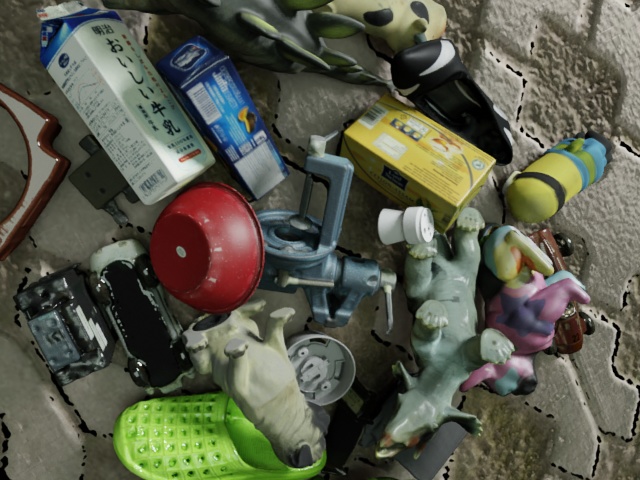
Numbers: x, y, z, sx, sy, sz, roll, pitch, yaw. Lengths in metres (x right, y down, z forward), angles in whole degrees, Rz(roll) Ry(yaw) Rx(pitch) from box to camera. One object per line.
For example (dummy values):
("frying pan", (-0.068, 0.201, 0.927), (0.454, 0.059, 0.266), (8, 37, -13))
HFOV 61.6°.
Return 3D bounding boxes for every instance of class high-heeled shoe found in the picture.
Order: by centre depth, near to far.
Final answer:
("high-heeled shoe", (0.169, -0.155, 0.660), (0.248, 0.086, 0.145), (-13, 75, -55))

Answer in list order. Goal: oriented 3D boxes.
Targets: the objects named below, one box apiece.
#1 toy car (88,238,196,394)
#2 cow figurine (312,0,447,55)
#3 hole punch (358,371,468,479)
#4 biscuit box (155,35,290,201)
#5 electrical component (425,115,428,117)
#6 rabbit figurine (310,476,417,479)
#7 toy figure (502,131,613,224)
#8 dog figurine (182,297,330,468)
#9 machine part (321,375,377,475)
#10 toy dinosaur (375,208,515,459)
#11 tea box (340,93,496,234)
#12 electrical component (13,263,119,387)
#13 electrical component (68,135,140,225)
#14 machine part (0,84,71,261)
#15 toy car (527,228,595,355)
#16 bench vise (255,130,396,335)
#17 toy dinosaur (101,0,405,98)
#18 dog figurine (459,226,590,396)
("toy car", (-0.217, 0.097, 0.662), (0.073, 0.056, 0.201), (-21, 104, -7))
("cow figurine", (0.073, -0.295, 0.680), (0.195, 0.085, 0.127), (9, 75, -18))
("hole punch", (0.135, 0.262, 0.768), (0.116, 0.092, 0.142), (41, 85, 11))
("biscuit box", (-0.102, -0.130, 0.609), (0.059, 0.063, 0.202), (-40, 147, -8))
("electrical component", (0.189, -0.151, 0.768), (0.094, 0.021, 0.063), (15, 91, -17))
("rabbit figurine", (0.036, 0.371, 0.707), (0.170, 0.159, 0.121), (-3, 95, -34))
("toy figure", (0.348, -0.094, 0.782), (0.180, 0.089, 0.082), (-30, 96, -8))
("dog figurine", (-0.082, 0.183, 0.667), (0.121, 0.172, 0.190), (-26, 110, -30))
("machine part", (0.032, 0.254, 0.741), (0.039, 0.084, 0.138), (12, 101, -40))
("toy dinosaur", (0.158, 0.092, 0.712), (0.131, 0.192, 0.405), (11, 52, 1))
("tea box", (0.120, -0.099, 0.681), (0.170, 0.068, 0.098), (38, 65, 15))
("electrical component", (-0.282, 0.093, 0.604), (0.058, 0.134, 0.114), (-25, 100, -10))
("electrical component", (-0.249, -0.079, 0.646), (0.078, 0.045, 0.102), (-41, 103, 19))
("machine part", (-0.398, -0.085, 0.581), (0.201, 0.087, 0.201), (33, 87, -17))
("toy car", (0.363, 0.082, 0.823), (0.089, 0.053, 0.202), (-20, 101, -10))
("bench vise", (0.000, -0.007, 0.660), (0.224, 0.129, 0.240), (14, 118, 6))
("toy dinosaur", (-0.063, -0.240, 0.601), (0.471, 0.199, 0.105), (3, 107, -48))
("dog figurine", (0.256, 0.111, 0.756), (0.191, 0.108, 0.219), (41, 105, 7))
